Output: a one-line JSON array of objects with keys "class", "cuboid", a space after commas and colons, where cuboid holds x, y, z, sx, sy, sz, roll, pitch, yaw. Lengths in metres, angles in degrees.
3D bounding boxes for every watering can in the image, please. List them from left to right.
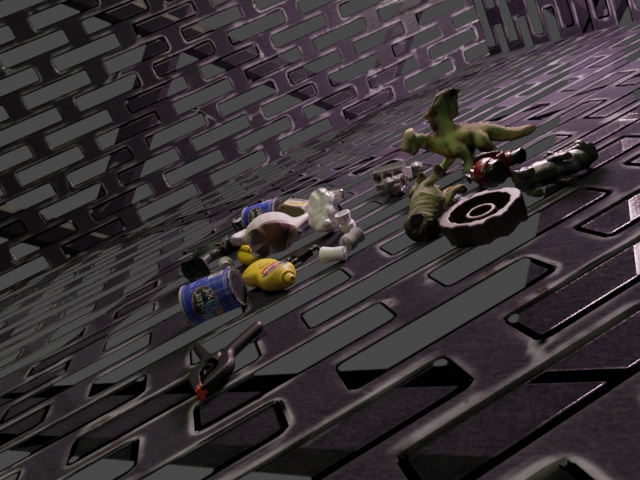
[{"class": "watering can", "cuboid": [-0.114, -0.042, 1.614, 0.348, 0.103, 0.226, -18, 15, -6]}]

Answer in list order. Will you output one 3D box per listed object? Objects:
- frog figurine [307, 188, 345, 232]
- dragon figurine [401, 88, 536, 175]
[{"class": "frog figurine", "cuboid": [0.005, -0.077, 1.537, 0.134, 0.123, 0.163, -55, 1, 45]}, {"class": "dragon figurine", "cuboid": [0.423, -0.335, 1.524, 0.412, 0.241, 0.123, -29, 11, -7]}]
